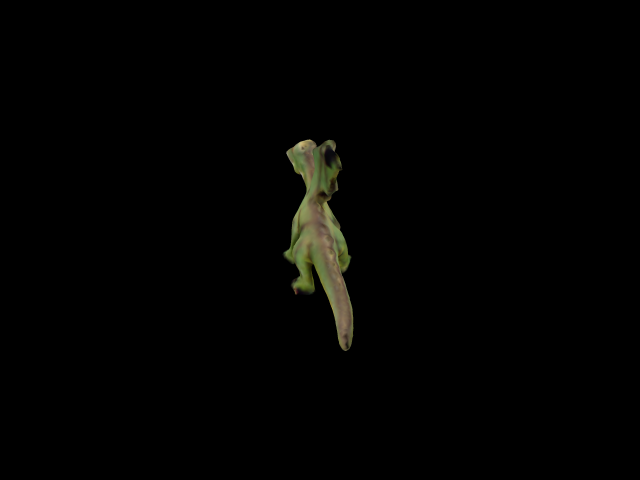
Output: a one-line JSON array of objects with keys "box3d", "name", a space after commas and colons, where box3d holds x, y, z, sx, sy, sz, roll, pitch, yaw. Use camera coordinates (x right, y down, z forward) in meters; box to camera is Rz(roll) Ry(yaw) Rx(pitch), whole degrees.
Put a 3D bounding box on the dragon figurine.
[{"box3d": [0.003, -0.043, 0.850, 0.122, 0.237, 0.419, -8, 33, -12], "name": "dragon figurine"}]
